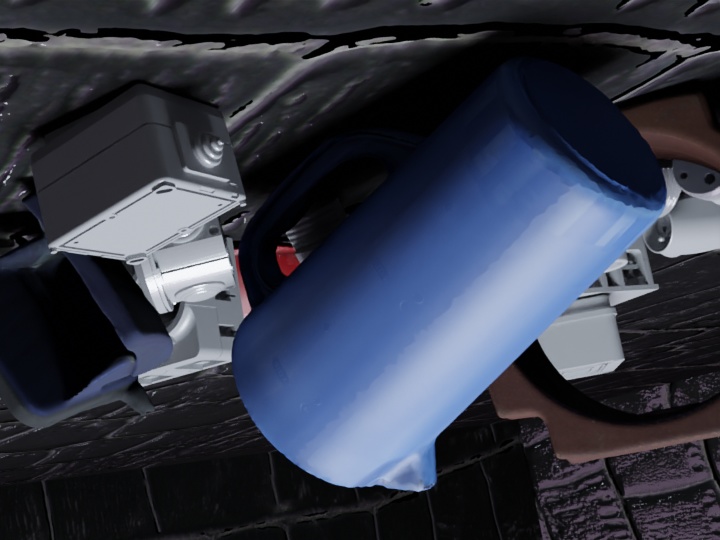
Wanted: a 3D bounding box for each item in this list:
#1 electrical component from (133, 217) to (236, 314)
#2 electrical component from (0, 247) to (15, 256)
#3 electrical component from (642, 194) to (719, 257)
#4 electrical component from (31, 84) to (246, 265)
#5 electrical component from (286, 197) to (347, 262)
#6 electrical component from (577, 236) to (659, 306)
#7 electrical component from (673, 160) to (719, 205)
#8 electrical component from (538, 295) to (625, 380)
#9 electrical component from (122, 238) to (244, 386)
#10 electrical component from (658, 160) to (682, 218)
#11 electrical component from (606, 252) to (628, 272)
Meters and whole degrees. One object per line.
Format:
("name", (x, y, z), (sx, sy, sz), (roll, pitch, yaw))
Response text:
("electrical component", (-0.103, -0.019, 0.612), (0.051, 0.080, 0.080), (-14, 168, -5))
("electrical component", (-0.241, 0.022, 0.744), (0.074, 0.052, 0.138), (-4, 166, -24))
("electrical component", (0.273, -0.034, 0.911), (0.077, 0.044, 0.079), (-5, 167, -20))
("electrical component", (-0.105, -0.051, 0.526), (0.096, 0.061, 0.062), (-26, 161, 28))
("electrical component", (-0.020, -0.013, 0.711), (0.043, 0.081, 0.043), (-27, -169, 6))
("electrical component", (0.171, 0.015, 1.013), (0.105, 0.060, 0.186), (-2, 165, -31))
("electrical component", (0.245, -0.069, 0.737), (0.045, 0.045, 0.055), (-20, 164, 37))
("electrical component", (0.190, 0.065, 0.969), (0.078, 0.057, 0.113), (-11, 167, 5))
("electrical component", (-0.163, 0.035, 0.778), (0.150, 0.089, 0.062), (-17, 165, 30))
("electrical component", (0.191, -0.056, 0.754), (0.081, 0.043, 0.043), (-4, 166, -25))
("electrical component", (0.192, -0.023, 0.890), (0.055, 0.047, 0.055), (-9, 167, -2))
